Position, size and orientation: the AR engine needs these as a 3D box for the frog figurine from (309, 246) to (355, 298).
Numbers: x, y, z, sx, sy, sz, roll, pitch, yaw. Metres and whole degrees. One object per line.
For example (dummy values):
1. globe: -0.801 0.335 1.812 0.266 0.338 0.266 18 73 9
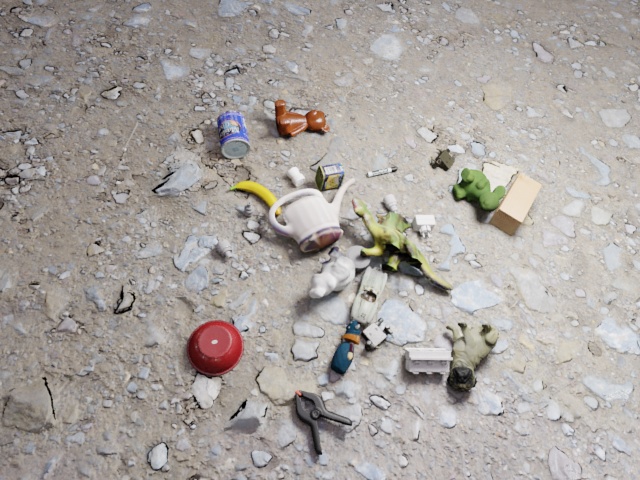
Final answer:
1. frog figurine: 0.038 0.119 1.544 0.122 0.135 0.163 41 -143 -16

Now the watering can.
1. watering can: 0.005 -0.085 1.691 0.350 0.102 0.228 -20 -116 -19

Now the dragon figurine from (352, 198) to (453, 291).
1. dragon figurine: 0.263 -0.005 1.673 0.408 0.120 0.249 30 -138 -15
